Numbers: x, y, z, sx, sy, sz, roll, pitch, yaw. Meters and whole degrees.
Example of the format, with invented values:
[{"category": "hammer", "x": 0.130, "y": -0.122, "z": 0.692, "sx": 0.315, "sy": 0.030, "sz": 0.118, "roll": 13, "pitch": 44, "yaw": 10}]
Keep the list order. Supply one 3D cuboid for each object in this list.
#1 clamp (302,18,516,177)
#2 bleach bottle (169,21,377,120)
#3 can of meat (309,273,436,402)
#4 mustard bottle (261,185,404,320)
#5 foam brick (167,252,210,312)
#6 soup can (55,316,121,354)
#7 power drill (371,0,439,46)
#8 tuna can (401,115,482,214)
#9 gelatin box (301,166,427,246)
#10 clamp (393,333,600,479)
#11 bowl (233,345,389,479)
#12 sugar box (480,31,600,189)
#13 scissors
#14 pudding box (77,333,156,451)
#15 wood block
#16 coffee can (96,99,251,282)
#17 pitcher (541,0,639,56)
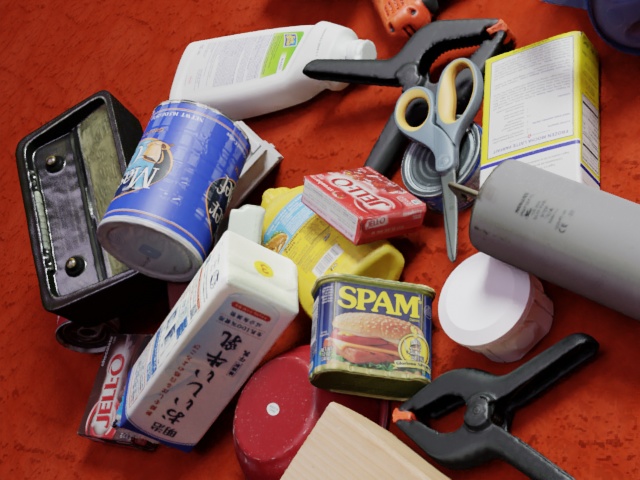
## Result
[{"category": "clamp", "x": 0.089, "y": -0.136, "z": 1.005, "sx": 0.210, "sy": 0.036, "sz": 0.164, "roll": -22, "pitch": 67, "yaw": 23}, {"category": "bleach bottle", "x": -0.049, "y": -0.179, "z": 1.153, "sx": 0.251, "sy": 0.068, "sz": 0.102, "roll": 0, "pitch": 69, "yaw": 40}, {"category": "can of meat", "x": 0.042, "y": 0.080, "z": 0.869, "sx": 0.057, "sy": 0.102, "sz": 0.084, "roll": 116, "pitch": 161, "yaw": -61}, {"category": "mustard bottle", "x": -0.006, "y": 0.001, "z": 0.994, "sx": 0.096, "sy": 0.058, "sz": 0.192, "roll": -50, "pitch": 42, "yaw": 5}, {"category": "foam brick", "x": -0.102, "y": 0.056, "z": 1.033, "sx": 0.051, "sy": 0.078, "sz": 0.053, "roll": -35, "pitch": 43, "yaw": 22}, {"category": "soup can", "x": -0.252, "y": 0.064, "z": 1.175, "sx": 0.069, "sy": 0.068, "sz": 0.102, "roll": -26, "pitch": 48, "yaw": 28}, {"category": "power drill", "x": 0.125, "y": -0.299, "z": 1.075, "sx": 0.188, "sy": 0.057, "sz": 0.184, "roll": -37, "pitch": 41, "yaw": 22}, {"category": "tuna can", "x": 0.115, "y": -0.068, "z": 0.948, "sx": 0.086, "sy": 0.033, "sz": 0.086, "roll": -24, "pitch": 50, "yaw": 31}, {"category": "gelatin box", "x": 0.038, "y": -0.032, "z": 0.938, "sx": 0.089, "sy": 0.073, "sz": 0.030, "roll": 39, "pitch": 130, "yaw": 45}, {"category": "clamp", "x": 0.130, "y": 0.141, "z": 0.792, "sx": 0.172, "sy": 0.039, "sz": 0.120, "roll": -21, "pitch": 45, "yaw": 37}, {"category": "bowl", "x": -0.022, "y": 0.152, "z": 0.912, "sx": 0.162, "sy": 0.055, "sz": 0.162, "roll": -24, "pitch": 50, "yaw": 31}, {"category": "sugar box", "x": 0.183, "y": -0.082, "z": 0.885, "sx": 0.094, "sy": 0.048, "sz": 0.176, "roll": -14, "pitch": 59, "yaw": 37}, {"category": "scissors", "x": 0.095, "y": -0.069, "z": 0.926, "sx": 0.096, "sy": 0.016, "sz": 0.201, "roll": -6, "pitch": 61, "yaw": 40}, {"category": "pudding box", "x": -0.191, "y": 0.153, "z": 1.081, "sx": 0.090, "sy": 0.039, "sz": 0.113, "roll": -3, "pitch": 62, "yaw": 42}, {"category": "wood block", "x": 0.069, "y": 0.212, "z": 0.761, "sx": 0.206, "sy": 0.090, "sz": 0.091, "roll": 31, "pitch": 87, "yaw": 48}, {"category": "coffee can", "x": -0.135, "y": -0.046, "z": 1.003, "sx": 0.103, "sy": 0.102, "sz": 0.140, "roll": -7, "pitch": 52, "yaw": 40}, {"category": "pitcher", "x": 0.239, "y": -0.273, "z": 0.890, "sx": 0.145, "sy": 0.149, "sz": 0.243, "roll": -45, "pitch": 37, "yaw": 28}]
